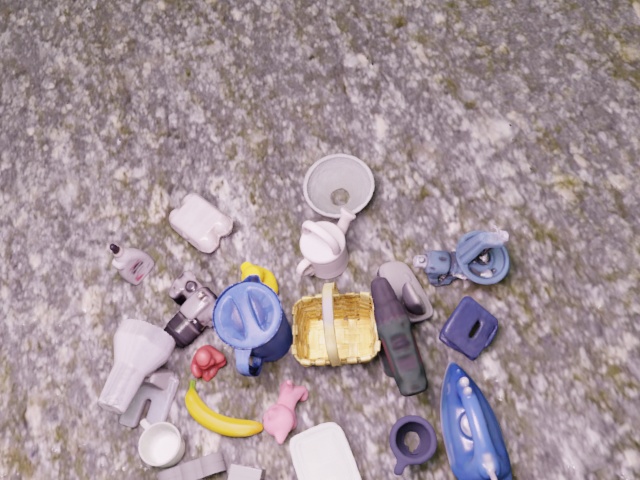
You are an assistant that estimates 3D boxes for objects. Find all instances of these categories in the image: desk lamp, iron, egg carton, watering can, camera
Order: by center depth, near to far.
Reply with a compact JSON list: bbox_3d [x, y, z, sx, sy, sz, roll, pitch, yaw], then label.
[{"bbox_3d":[0.297,0.354,1.119,0.118,0.141,0.258,-13,68,1],"label":"iron"},{"bbox_3d":[-0.367,0.283,1.174,0.117,0.214,0.203,11,71,10],"label":"desk lamp"},{"bbox_3d":[0.010,0.003,1.255,0.100,0.194,0.173,16,71,12],"label":"watering can"},{"bbox_3d":[-0.293,0.160,1.275,0.143,0.101,0.137,40,78,18],"label":"camera"},{"bbox_3d":[-0.285,-0.041,1.368,0.150,0.069,0.107,35,76,17],"label":"egg carton"}]

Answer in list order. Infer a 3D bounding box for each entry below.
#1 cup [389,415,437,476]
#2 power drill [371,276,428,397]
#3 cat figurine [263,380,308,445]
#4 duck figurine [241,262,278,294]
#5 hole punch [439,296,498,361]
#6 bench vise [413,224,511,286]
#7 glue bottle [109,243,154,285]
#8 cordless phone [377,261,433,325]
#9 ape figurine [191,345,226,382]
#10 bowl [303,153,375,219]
[{"bbox_3d":[0.177,0.411,1.134,0.091,0.095,0.118,25,73,14],"label":"cup"},{"bbox_3d":[0.151,0.204,1.155,0.075,0.208,0.229,-19,68,-1],"label":"power drill"},{"bbox_3d":[-0.076,0.348,1.172,0.067,0.118,0.128,15,71,11],"label":"cat figurine"},{"bbox_3d":[-0.142,0.092,1.294,0.077,0.086,0.104,-38,70,-9],"label":"duck figurine"},{"bbox_3d":[0.318,0.186,1.209,0.101,0.091,0.109,32,75,16],"label":"hole punch"},{"bbox_3d":[0.308,0.043,1.196,0.207,0.220,0.121,-20,68,-2],"label":"bench vise"},{"bbox_3d":[-0.435,0.045,1.295,0.037,0.173,0.078,28,74,16],"label":"glue bottle"},{"bbox_3d":[0.178,0.099,1.206,0.094,0.185,0.147,-28,69,-5],"label":"cordless phone"},{"bbox_3d":[-0.245,0.260,1.236,0.078,0.092,0.076,-10,68,2],"label":"ape figurine"},{"bbox_3d":[0.047,-0.117,1.362,0.167,0.075,0.167,-2,69,5],"label":"bowl"}]
